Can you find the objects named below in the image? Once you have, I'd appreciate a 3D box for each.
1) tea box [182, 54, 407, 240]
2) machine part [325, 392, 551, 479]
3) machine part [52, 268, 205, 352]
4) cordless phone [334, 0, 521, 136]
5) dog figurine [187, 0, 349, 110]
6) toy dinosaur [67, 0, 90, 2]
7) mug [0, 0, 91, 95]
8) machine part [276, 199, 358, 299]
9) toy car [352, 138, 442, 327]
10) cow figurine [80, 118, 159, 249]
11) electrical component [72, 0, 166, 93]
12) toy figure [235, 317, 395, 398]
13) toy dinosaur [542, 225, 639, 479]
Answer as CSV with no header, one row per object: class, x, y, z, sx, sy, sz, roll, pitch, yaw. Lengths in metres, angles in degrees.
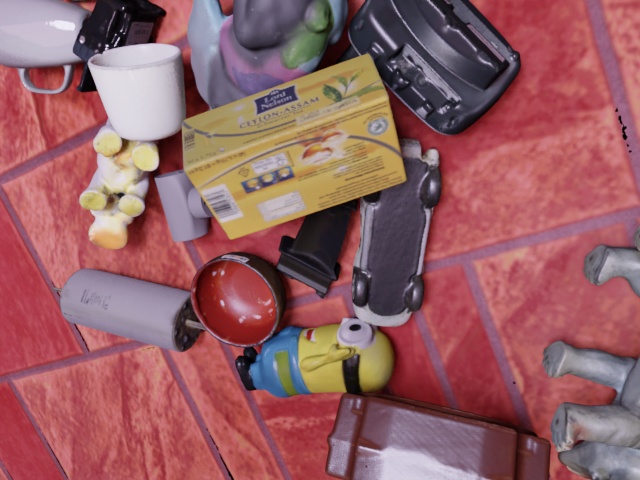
tea box,-0.020,-0.076,0.460,0.170,0.068,0.098,-18,140,4
machine part,0.118,0.216,0.540,0.202,0.200,0.087,7,70,17
machine part,-0.239,0.087,0.687,0.243,0.079,0.079,12,113,16
cordless phone,0.072,-0.141,0.501,0.146,0.089,0.184,45,129,-2
dog figurine,-0.057,-0.137,0.512,0.192,0.108,0.219,19,120,41
toy dinosaur,-0.118,-0.363,0.468,0.198,0.105,0.471,50,122,6
mug,-0.301,-0.218,0.597,0.107,0.081,0.109,6,106,9
machine part,-0.001,-0.002,0.587,0.084,0.039,0.138,34,125,11
toy car,0.075,-0.003,0.549,0.074,0.056,0.201,5,111,0
cow figurine,-0.232,-0.072,0.624,0.068,0.098,0.167,16,126,-21
electrical component,-0.221,-0.203,0.575,0.048,0.075,0.119,33,113,7
toy figure,-0.003,0.140,0.621,0.180,0.082,0.089,-16,122,17
toy dinosaur,0.324,0.093,0.469,0.192,0.131,0.404,18,111,0
